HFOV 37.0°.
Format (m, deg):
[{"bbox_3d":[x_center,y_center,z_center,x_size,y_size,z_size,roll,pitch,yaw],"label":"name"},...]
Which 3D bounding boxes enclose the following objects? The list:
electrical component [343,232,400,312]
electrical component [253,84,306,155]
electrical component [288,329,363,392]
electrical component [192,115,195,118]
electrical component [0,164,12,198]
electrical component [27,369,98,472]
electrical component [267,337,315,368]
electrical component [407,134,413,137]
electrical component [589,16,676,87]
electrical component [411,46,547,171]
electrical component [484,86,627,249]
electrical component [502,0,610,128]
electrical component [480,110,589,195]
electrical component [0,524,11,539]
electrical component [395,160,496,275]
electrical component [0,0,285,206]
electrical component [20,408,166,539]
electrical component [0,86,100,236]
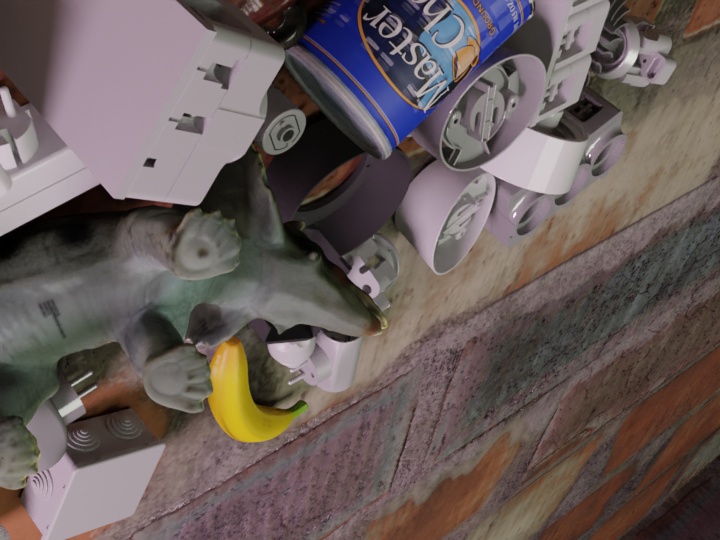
[{"bbox_3d":[0.000,0.000,0.923,0.058,0.078,0.057,-34,-177,34],"label":"electrical component"},{"bbox_3d":[-0.066,-0.104,0.691,0.044,0.065,0.044,-34,150,-22],"label":"electrical component"},{"bbox_3d":[-0.035,0.083,1.013,0.079,0.043,0.077,-27,148,-30],"label":"electrical component"},{"bbox_3d":[-0.128,-0.099,0.628,0.080,0.051,0.080,-34,150,-22],"label":"electrical component"},{"bbox_3d":[-0.264,-0.025,0.478,0.186,0.105,0.060,-38,152,-14],"label":"electrical component"},{"bbox_3d":[-0.224,0.098,0.771,0.079,0.043,0.077,-33,150,-23],"label":"electrical component"},{"bbox_3d":[-0.061,0.065,0.953,0.043,0.043,0.062,-35,152,-21],"label":"electrical component"},{"bbox_3d":[0.063,-0.142,0.840,0.077,0.044,0.079,-12,138,-46],"label":"electrical component"},{"bbox_3d":[0.239,-0.200,0.975,0.057,0.078,0.058,-2,131,-41],"label":"electrical component"},{"bbox_3d":[0.085,-0.121,0.789,0.099,0.064,0.099,-24,131,-30],"label":"electrical component"},{"bbox_3d":[0.184,-0.099,1.050,0.150,0.062,0.089,-38,152,-15],"label":"electrical component"},{"bbox_3d":[0.137,-0.199,0.816,0.062,0.089,0.150,-29,148,-29],"label":"electrical component"},{"bbox_3d":[0.144,-0.118,0.925,0.108,0.108,0.060,-10,131,-48],"label":"electrical component"},{"bbox_3d":[-0.295,0.201,0.815,0.040,0.040,0.078,-37,151,-17],"label":"electrical component"},{"bbox_3d":[0.081,-0.053,0.967,0.099,0.064,0.099,-33,151,-22],"label":"electrical component"},{"bbox_3d":[-0.115,-0.111,0.521,0.062,0.150,0.089,4,125,-54],"label":"electrical component"},{"bbox_3d":[-0.216,0.163,0.863,0.100,0.048,0.099,-10,136,-49],"label":"electrical component"},{"bbox_3d":[-0.193,-0.067,0.584,0.083,0.047,0.075,-32,149,-24],"label":"electrical component"}]
